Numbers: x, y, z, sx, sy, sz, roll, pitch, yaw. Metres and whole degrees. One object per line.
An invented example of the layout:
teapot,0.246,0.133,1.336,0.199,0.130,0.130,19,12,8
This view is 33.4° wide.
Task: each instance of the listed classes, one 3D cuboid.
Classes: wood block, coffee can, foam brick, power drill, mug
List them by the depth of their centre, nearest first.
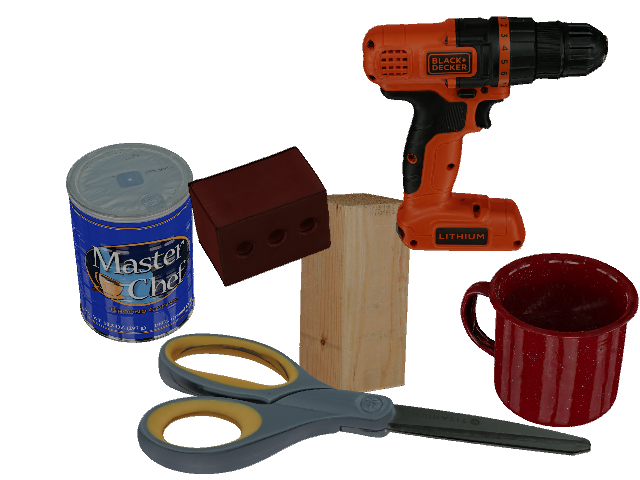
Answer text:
foam brick,-0.038,-0.016,0.686,0.078,0.053,0.051,-21,45,-16
mug,0.145,0.064,0.701,0.117,0.081,0.093,16,37,29
power drill,0.128,-0.085,0.843,0.184,0.188,0.057,1,27,8
coffee can,-0.160,0.002,0.914,0.103,0.140,0.103,3,40,-2
wood block,0.037,0.056,1.183,0.090,0.206,0.091,-5,12,-34

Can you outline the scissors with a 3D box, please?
scissors,0.008,0.086,0.468,0.202,0.016,0.096,15,34,22
